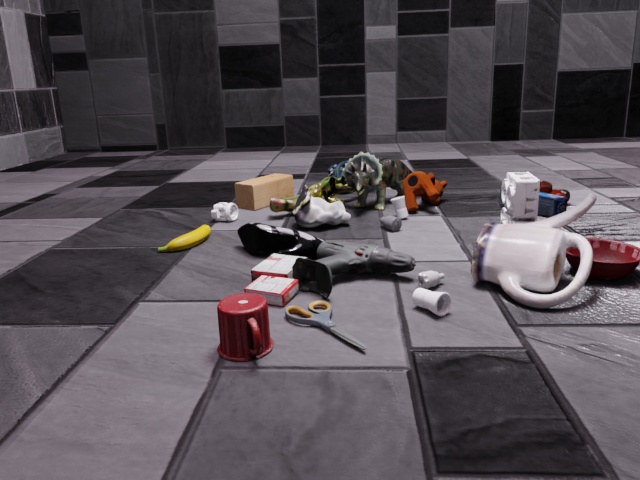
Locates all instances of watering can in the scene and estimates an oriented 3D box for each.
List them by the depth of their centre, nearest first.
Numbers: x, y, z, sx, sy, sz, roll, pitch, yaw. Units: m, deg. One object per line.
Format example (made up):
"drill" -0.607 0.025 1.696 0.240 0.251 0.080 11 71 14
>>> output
"watering can" 0.446 0.007 1.070 0.225 0.102 0.355 8 43 32

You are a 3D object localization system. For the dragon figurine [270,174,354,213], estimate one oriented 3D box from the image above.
"dragon figurine" -0.027 -0.154 1.740 0.242 0.121 0.414 -2 12 30

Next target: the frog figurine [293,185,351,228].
"frog figurine" 0.005 -0.077 1.524 0.158 0.123 0.138 31 -2 -17
